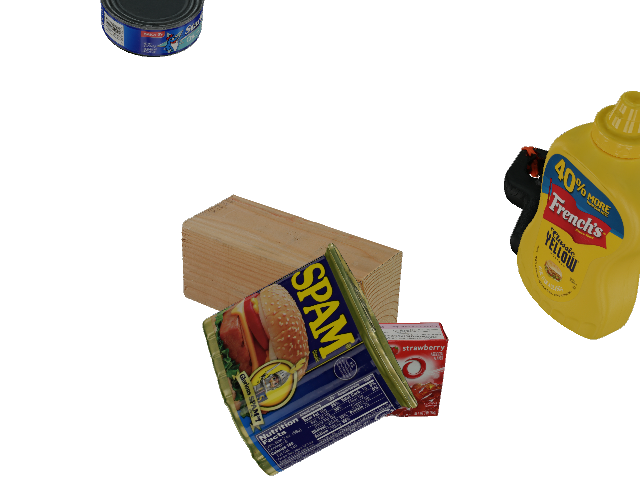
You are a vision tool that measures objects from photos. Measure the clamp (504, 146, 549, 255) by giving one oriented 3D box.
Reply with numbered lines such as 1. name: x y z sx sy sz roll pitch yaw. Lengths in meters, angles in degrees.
1. clamp: 0.226 -0.041 0.981 0.120 0.039 0.171 -3 33 3

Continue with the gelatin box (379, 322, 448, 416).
1. gelatin box: 0.051 0.102 0.832 0.089 0.073 0.030 0 28 -7

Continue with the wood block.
1. wood block: -0.032 0.035 1.069 0.206 0.091 0.090 19 32 29

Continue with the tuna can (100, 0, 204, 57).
1. tuna can: -0.140 -0.192 0.890 0.086 0.086 0.034 0 -40 -10

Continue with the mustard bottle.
1. mustard bottle: 0.192 -0.023 0.736 0.058 0.192 0.096 -20 52 -22

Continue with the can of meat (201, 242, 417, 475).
1. can of meat: -0.008 0.062 0.558 0.084 0.057 0.102 -29 39 4
